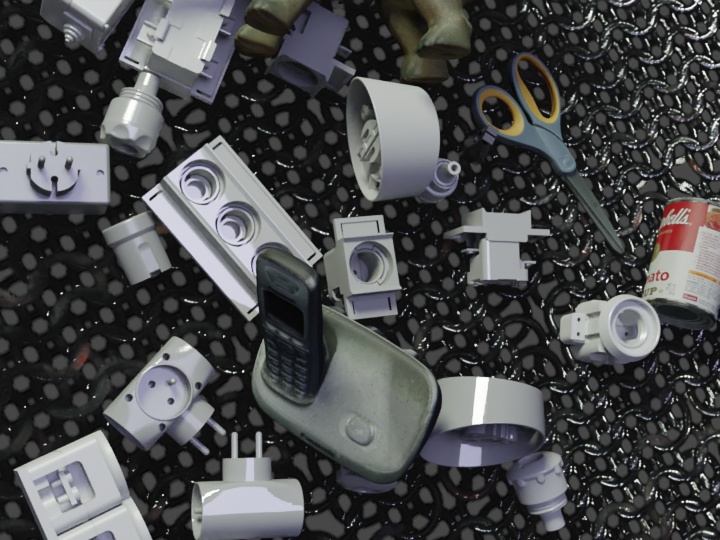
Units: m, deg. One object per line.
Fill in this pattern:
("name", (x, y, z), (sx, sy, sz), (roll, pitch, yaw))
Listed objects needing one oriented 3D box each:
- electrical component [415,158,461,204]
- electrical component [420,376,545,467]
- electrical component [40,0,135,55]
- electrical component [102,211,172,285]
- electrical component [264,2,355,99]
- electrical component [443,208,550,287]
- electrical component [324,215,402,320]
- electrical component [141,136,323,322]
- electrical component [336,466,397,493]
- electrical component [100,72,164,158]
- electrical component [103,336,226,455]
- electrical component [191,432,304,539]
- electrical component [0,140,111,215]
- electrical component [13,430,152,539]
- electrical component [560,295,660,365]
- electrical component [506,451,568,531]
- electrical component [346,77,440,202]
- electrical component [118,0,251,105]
("electrical component", (0.066, -0.077, 0.898), (0.035, 0.061, 0.035), (4, 79, -19))
("electrical component", (0.098, 0.121, 0.858), (0.099, 0.099, 0.064), (13, 71, -17))
("electrical component", (-0.206, -0.217, 0.825), (0.061, 0.062, 0.096), (34, 71, -12))
("electrical component", (-0.168, -0.016, 0.816), (0.040, 0.040, 0.046), (-26, 96, -22))
("electrical component", (-0.042, -0.184, 0.889), (0.081, 0.042, 0.063), (26, 70, -15))
("electrical component", (0.116, -0.018, 0.916), (0.081, 0.042, 0.063), (2, 82, -19))
("electrical component", (0.000, 0.000, 0.859), (0.042, 0.064, 0.081), (-5, 82, -20))
("electrical component", (-0.100, -0.030, 0.829), (0.079, 0.063, 0.121), (-43, 96, -21))
("electrical component", (0.007, 0.143, 0.848), (0.048, 0.048, 0.062), (11, 70, -18))
("electrical component", (-0.172, -0.122, 0.830), (0.043, 0.043, 0.062), (21, 73, -15))
("electrical component", (-0.136, 0.104, 0.802), (0.079, 0.044, 0.077), (43, 70, -8))
("electrical component", (-0.085, 0.162, 0.810), (0.077, 0.044, 0.079), (2, 80, -19))
("electrical component", (-0.224, -0.071, 0.785), (0.083, 0.076, 0.047), (0, 81, -20))
("electrical component", (-0.180, 0.193, 0.747), (0.062, 0.089, 0.150), (-24, 89, -22))
("electrical component", (0.222, 0.052, 0.933), (0.078, 0.057, 0.058), (8, 78, -18))
("electrical component", (0.152, 0.185, 0.892), (0.048, 0.048, 0.062), (-22, 95, -22))
("electrical component", (0.020, -0.104, 0.867), (0.064, 0.099, 0.099), (-3, 81, -26))
("electrical component", (-0.129, -0.204, 0.849), (0.079, 0.063, 0.121), (24, 73, -15))
